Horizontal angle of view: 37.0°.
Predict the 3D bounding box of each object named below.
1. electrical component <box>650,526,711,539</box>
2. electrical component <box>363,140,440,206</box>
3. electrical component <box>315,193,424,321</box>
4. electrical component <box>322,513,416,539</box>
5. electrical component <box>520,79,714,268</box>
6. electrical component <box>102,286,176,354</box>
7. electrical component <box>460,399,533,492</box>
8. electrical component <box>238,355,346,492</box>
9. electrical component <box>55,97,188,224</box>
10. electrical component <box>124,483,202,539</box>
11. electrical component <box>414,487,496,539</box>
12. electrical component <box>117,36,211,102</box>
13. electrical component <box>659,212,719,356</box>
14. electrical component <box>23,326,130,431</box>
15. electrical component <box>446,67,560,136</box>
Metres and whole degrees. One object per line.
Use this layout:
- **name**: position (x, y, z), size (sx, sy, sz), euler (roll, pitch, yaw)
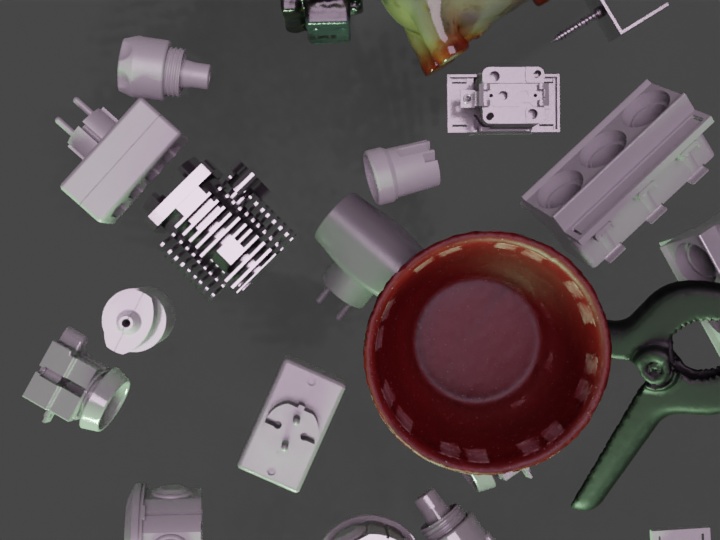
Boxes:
- **electrical component**: position (0.224, 0.220, 0.763), size (0.042, 0.064, 0.081), euler (-2, 91, -4)
- **electrical component**: position (0.030, -0.070, 0.764), size (0.046, 0.040, 0.040), euler (-15, 91, -8)
- **electrical component**: position (0.000, 0.000, 0.759), size (0.077, 0.043, 0.079), euler (41, 106, 10)
- **electrical component**: position (0.007, 0.217, 0.760), size (0.080, 0.051, 0.080), euler (0, 91, -2)
- **electrical component**: position (0.183, -0.065, 0.754), size (0.121, 0.078, 0.063), euler (-43, 122, -1)
- **electrical component**: position (-0.153, 0.034, 0.736), size (0.043, 0.081, 0.043), euler (0, 91, -2)
- **electrical component**: position (0.095, 0.125, 0.766), size (0.055, 0.048, 0.066), euler (-33, 92, -9)
- **electrical component**: position (-0.047, 0.108, 0.744), size (0.047, 0.076, 0.083), euler (24, 90, -2)
- **electrical component**: position (-0.177, -0.087, 0.750), size (0.076, 0.047, 0.083), euler (42, 89, -2)
- **electrical component**: position (-0.135, 0.187, 0.741), size (0.051, 0.080, 0.080), euler (0, 91, -8)
- **electrical component**: position (0.063, 0.185, 0.767), size (0.048, 0.048, 0.062), euler (-35, 85, -1)
- **electrical component**: position (-0.137, -0.139, 0.754), size (0.062, 0.043, 0.043), euler (7, 90, -4)
- **electrical component**: position (0.276, 0.019, 0.761), size (0.063, 0.079, 0.121), euler (-30, 92, -23)
- **electrical component**: position (-0.196, 0.082, 0.754), size (0.055, 0.048, 0.066), euler (29, 89, 5)
- **electrical component**: position (0.103, -0.118, 0.754), size (0.081, 0.064, 0.042), euler (-1, 92, -3)
